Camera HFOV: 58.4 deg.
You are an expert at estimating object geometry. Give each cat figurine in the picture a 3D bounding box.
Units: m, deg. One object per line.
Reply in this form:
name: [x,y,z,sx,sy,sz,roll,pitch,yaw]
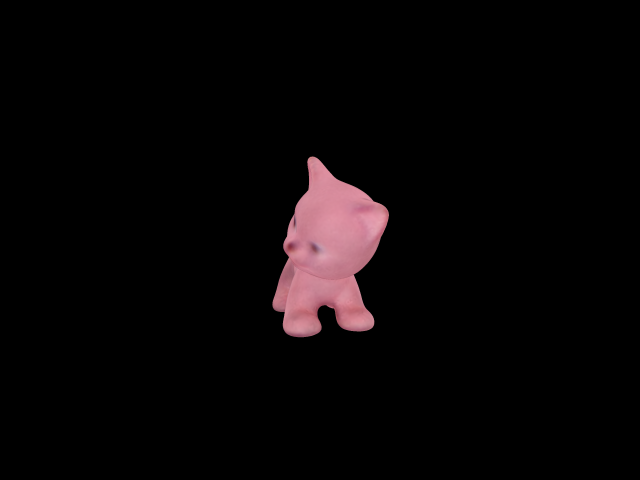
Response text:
cat figurine: [0.004,0.001,0.400,0.067,0.118,0.127,-2,7,-13]
